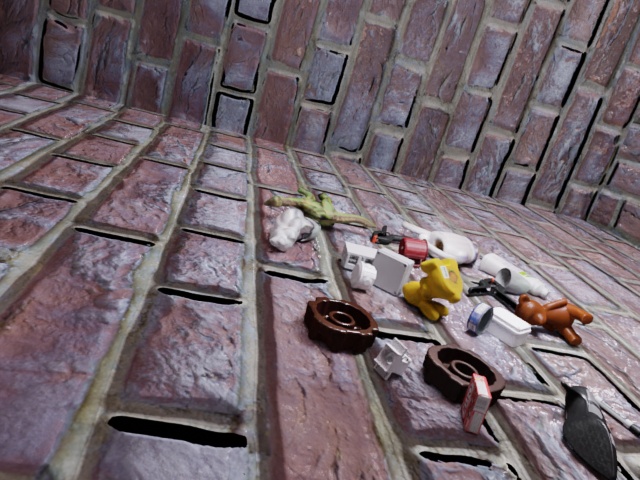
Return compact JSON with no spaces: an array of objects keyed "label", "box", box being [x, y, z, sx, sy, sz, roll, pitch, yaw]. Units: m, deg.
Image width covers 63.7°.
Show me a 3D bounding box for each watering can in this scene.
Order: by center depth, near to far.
[{"label":"watering can","box":[0.469,0.009,1.988,0.224,0.102,0.353,10,20,-22]}]

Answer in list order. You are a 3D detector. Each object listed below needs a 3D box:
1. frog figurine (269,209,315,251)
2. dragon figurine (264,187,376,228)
[{"label":"frog figurine","box":[-0.111,-0.030,1.616,0.136,0.122,0.161,-11,6,42]},{"label":"dragon figurine","box":[0.006,-0.092,1.833,0.410,0.121,0.245,15,14,3]}]
